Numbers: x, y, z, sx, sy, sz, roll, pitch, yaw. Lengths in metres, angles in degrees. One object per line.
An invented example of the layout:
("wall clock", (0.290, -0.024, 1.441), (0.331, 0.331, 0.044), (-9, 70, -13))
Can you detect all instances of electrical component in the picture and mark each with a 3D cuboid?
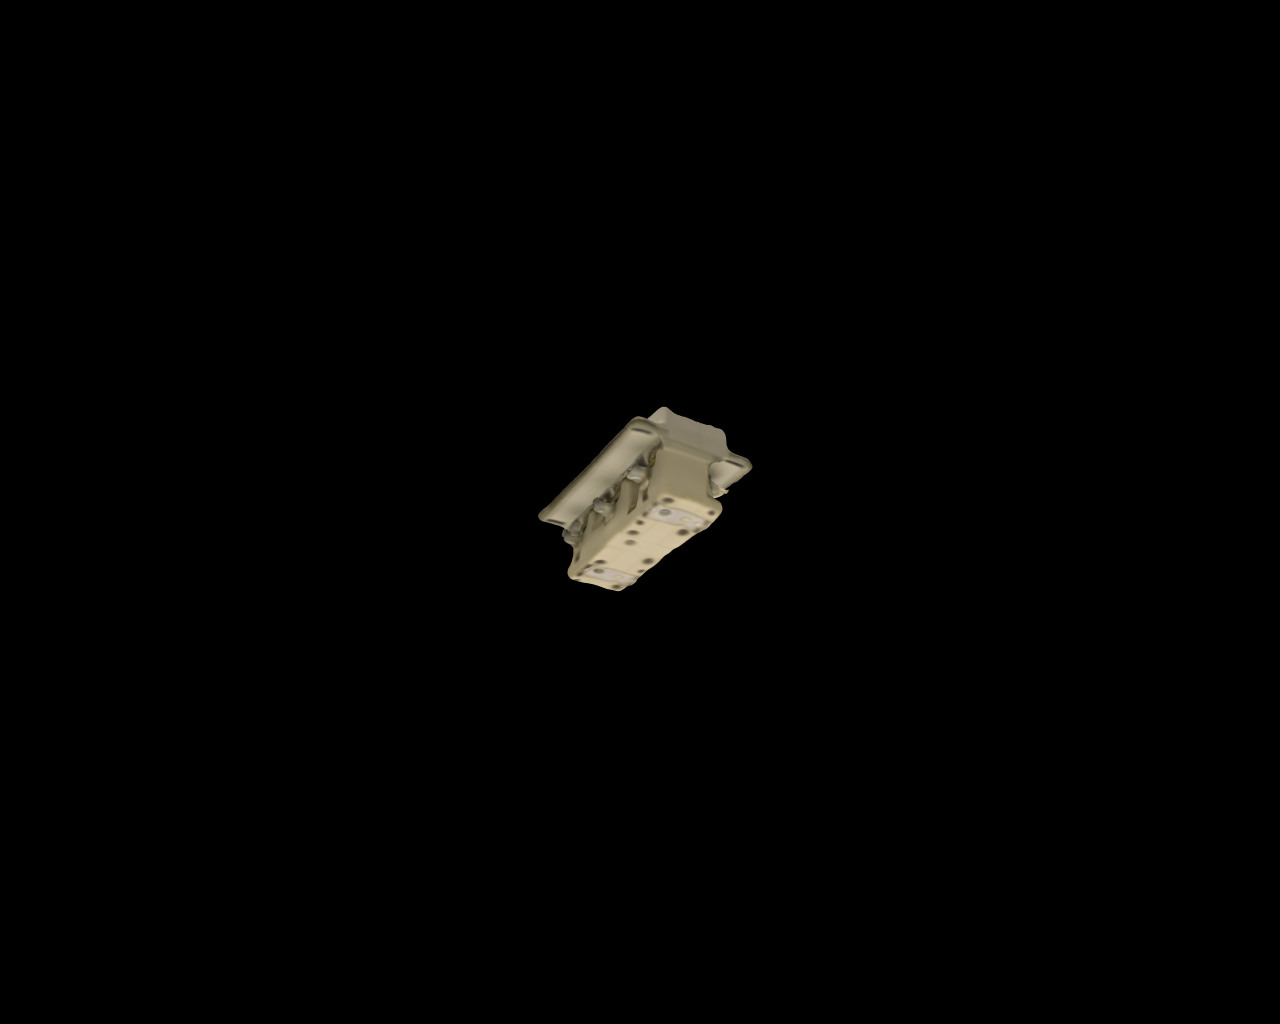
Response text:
("electrical component", (0.001, -0.003, 0.650), (0.079, 0.063, 0.121), (18, -35, -27))
